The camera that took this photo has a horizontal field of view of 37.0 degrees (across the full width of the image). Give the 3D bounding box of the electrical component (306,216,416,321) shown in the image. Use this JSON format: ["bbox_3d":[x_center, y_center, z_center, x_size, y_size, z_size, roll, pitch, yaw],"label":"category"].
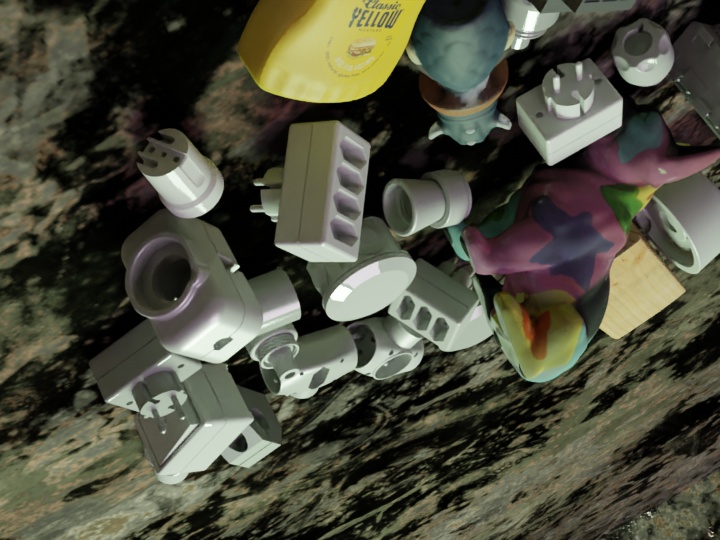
[{"bbox_3d":[0.000,0.000,0.855,0.080,0.051,0.080,-24,152,-13],"label":"electrical component"}]

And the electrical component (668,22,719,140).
[{"bbox_3d":[0.297,-0.138,0.842,0.063,0.121,0.078,-1,141,-41],"label":"electrical component"}]

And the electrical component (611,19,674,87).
[{"bbox_3d":[0.215,-0.159,0.811,0.043,0.043,0.062,-37,154,12],"label":"electrical component"}]

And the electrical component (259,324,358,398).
[{"bbox_3d":[-0.050,0.089,0.966,0.077,0.043,0.079,-16,150,-27],"label":"electrical component"}]

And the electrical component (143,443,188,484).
[{"bbox_3d":[-0.174,0.171,0.984,0.044,0.044,0.065,-22,157,-17],"label":"electrical component"}]

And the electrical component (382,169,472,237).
[{"bbox_3d":[0.052,-0.052,0.825,0.055,0.045,0.045,-14,149,-30],"label":"electrical component"}]

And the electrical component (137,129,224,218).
[{"bbox_3d":[-0.110,-0.059,0.656,0.040,0.040,0.046,-31,148,2],"label":"electrical component"}]

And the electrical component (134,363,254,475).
[{"bbox_3d":[-0.149,0.130,0.915,0.061,0.061,0.096,4,137,-48],"label":"electrical component"}]

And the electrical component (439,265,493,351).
[{"bbox_3d":[0.100,0.037,1.019,0.080,0.051,0.080,-24,152,-13],"label":"electrical component"}]

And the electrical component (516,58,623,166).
[{"bbox_3d":[0.155,-0.127,0.799,0.066,0.047,0.076,-30,153,-2],"label":"electrical component"}]

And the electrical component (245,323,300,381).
[{"bbox_3d":[-0.070,0.061,0.876,0.043,0.062,0.043,-24,152,-13],"label":"electrical component"}]

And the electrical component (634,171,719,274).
[{"bbox_3d":[0.306,-0.057,1.011,0.060,0.108,0.108,-36,153,-3],"label":"electrical component"}]

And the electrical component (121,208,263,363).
[{"bbox_3d":[-0.114,0.009,0.707,0.054,0.095,0.059,-38,152,15],"label":"electrical component"}]

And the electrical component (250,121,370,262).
[{"bbox_3d":[-0.040,-0.051,0.714,0.076,0.083,0.047,0,167,29],"label":"electrical component"}]

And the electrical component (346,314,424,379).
[{"bbox_3d":[0.033,0.061,1.001,0.079,0.044,0.077,-44,150,25],"label":"electrical component"}]

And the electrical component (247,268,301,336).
[{"bbox_3d":[-0.091,0.032,0.827,0.081,0.043,0.043,-21,152,-18],"label":"electrical component"}]

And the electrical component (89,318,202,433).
[{"bbox_3d":[-0.156,0.087,0.817,0.066,0.076,0.047,-36,153,10],"label":"electrical component"}]

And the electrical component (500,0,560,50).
[{"bbox_3d":[0.106,-0.168,0.685,0.043,0.043,0.062,-21,154,-18],"label":"electrical component"}]

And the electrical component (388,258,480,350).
[{"bbox_3d":[0.075,0.018,0.957,0.076,0.066,0.047,-49,165,-34],"label":"electrical component"}]
